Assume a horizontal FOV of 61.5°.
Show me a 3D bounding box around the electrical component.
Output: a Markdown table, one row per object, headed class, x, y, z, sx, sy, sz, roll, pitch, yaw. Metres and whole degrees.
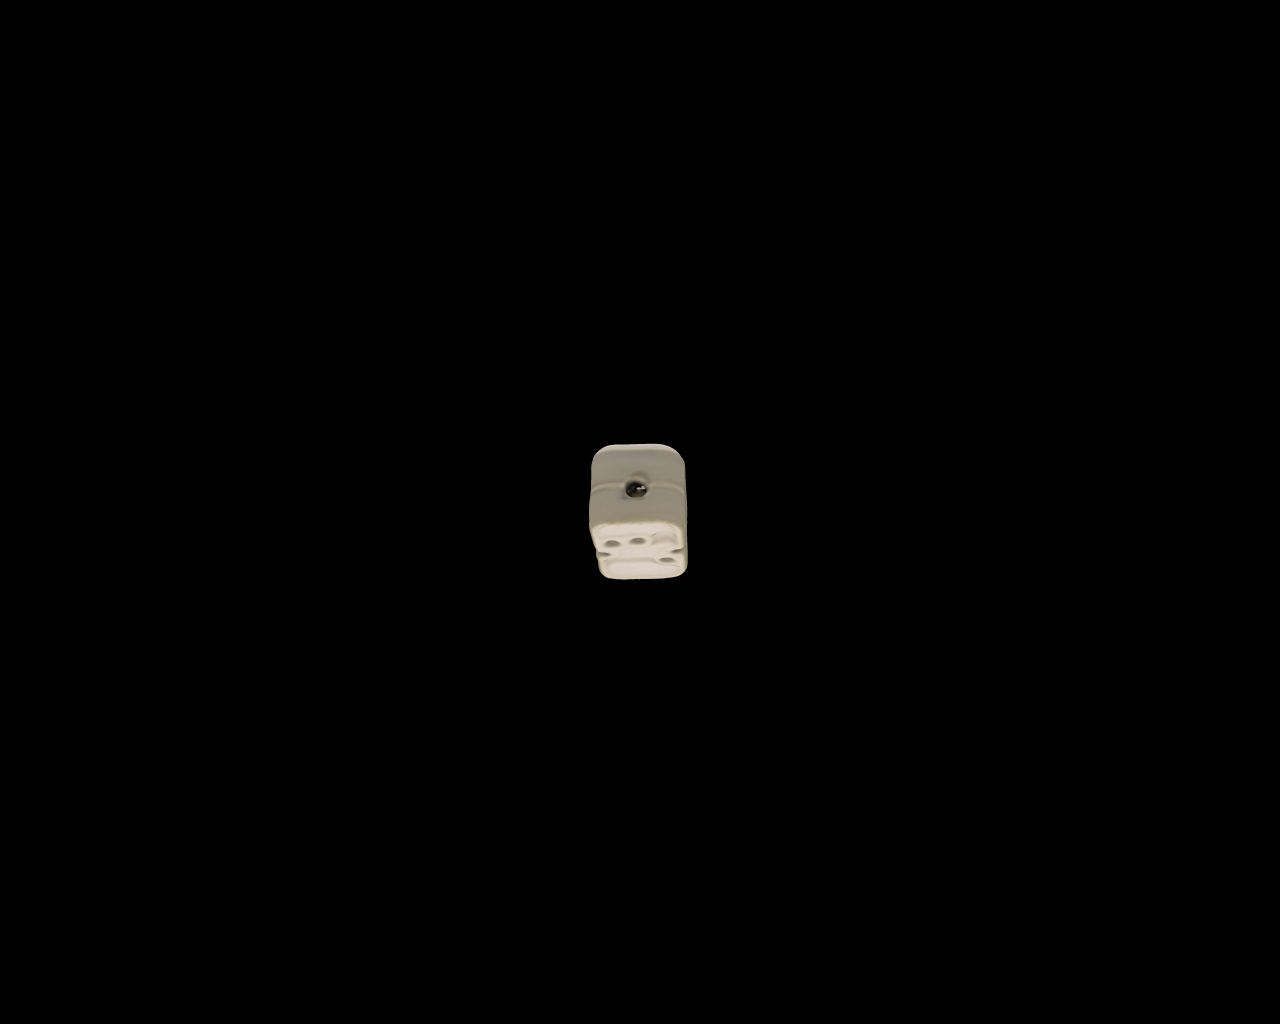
| class | x | y | z | sx | sy | sz | roll | pitch | yaw |
| --- | --- | --- | --- | --- | --- | --- | --- | --- | --- |
| electrical component | 0.001 | -0.003 | 0.650 | 0.054 | 0.059 | 0.095 | -1 | -23 | 3 |
